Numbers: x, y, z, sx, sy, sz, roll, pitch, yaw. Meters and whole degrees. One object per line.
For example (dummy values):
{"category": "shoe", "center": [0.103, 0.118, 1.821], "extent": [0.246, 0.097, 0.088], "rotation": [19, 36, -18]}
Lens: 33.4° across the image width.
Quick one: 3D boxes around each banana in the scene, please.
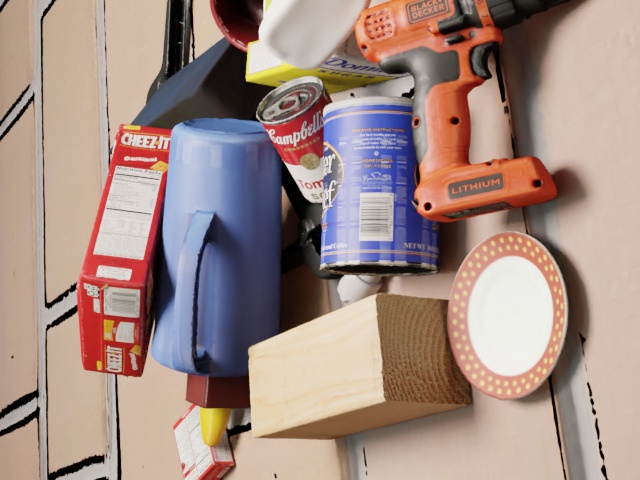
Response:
{"category": "banana", "center": [-0.133, 0.128, 1.187], "extent": [0.070, 0.037, 0.198], "rotation": [-30, 76, 25]}

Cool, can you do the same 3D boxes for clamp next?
{"category": "clamp", "center": [-0.180, -0.194, 1.357], "extent": [0.165, 0.036, 0.210], "rotation": [47, 124, 47]}
{"category": "clamp", "center": [-0.007, 0.001, 1.059], "extent": [0.172, 0.039, 0.120], "rotation": [40, 131, 54]}

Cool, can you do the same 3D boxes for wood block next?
{"category": "wood block", "center": [0.028, 0.117, 0.937], "extent": [0.207, 0.090, 0.090], "rotation": [-28, 61, 53]}

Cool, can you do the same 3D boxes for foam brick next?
{"category": "foam brick", "center": [-0.096, 0.150, 1.133], "extent": [0.051, 0.078, 0.053], "rotation": [3, 88, 61]}

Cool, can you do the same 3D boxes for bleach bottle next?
{"category": "bleach bottle", "center": [-0.012, -0.267, 0.952], "extent": [0.103, 0.068, 0.251], "rotation": [-46, 34, 33]}

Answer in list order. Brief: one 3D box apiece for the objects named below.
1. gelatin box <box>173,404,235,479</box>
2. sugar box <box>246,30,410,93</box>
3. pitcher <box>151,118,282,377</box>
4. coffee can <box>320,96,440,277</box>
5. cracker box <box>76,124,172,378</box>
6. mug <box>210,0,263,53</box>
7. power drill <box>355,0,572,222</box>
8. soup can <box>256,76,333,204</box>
{"category": "gelatin box", "center": [-0.133, 0.235, 1.222], "extent": [0.073, 0.030, 0.089], "rotation": [-50, 46, 39]}
{"category": "sugar box", "center": [0.013, -0.172, 1.003], "extent": [0.177, 0.093, 0.048], "rotation": [3, 88, 58]}
{"category": "pitcher", "center": [-0.100, 0.008, 1.050], "extent": [0.149, 0.144, 0.243], "rotation": [26, 116, 56]}
{"category": "coffee can", "center": [0.052, -0.043, 0.913], "extent": [0.103, 0.102, 0.140], "rotation": [-9, 77, 56]}
{"category": "cracker box", "center": [-0.200, 0.010, 1.121], "extent": [0.164, 0.072, 0.213], "rotation": [102, 174, -50]}
{"category": "mug", "center": [-0.044, -0.242, 1.098], "extent": [0.117, 0.081, 0.093], "rotation": [42, 140, 0]}
{"category": "power drill", "center": [0.127, -0.116, 0.817], "extent": [0.185, 0.057, 0.187], "rotation": [-14, 78, 24]}
{"category": "soup can", "center": [-0.007, -0.092, 0.999], "extent": [0.068, 0.102, 0.068], "rotation": [-20, 35, 15]}
